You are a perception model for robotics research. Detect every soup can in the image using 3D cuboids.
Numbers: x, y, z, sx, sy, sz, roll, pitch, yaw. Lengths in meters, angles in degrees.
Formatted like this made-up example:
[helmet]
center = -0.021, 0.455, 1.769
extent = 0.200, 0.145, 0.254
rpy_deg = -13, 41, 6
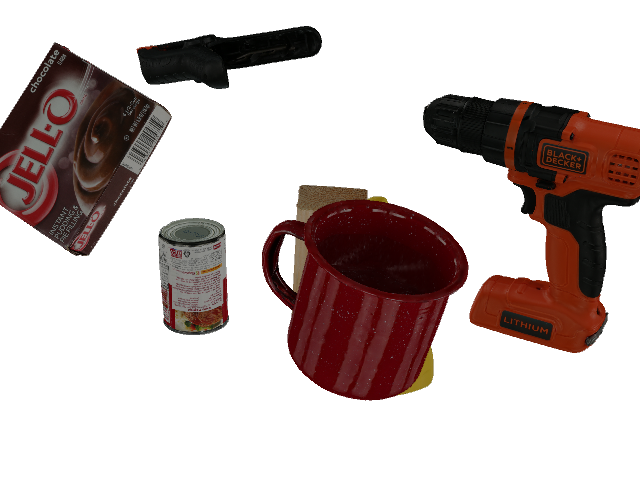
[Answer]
[soup can]
center = -0.129, 0.036, 1.089
extent = 0.068, 0.102, 0.068
rpy_deg = 0, 23, 0

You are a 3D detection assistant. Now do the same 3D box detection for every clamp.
[clamp]
center = -0.084, -0.153, 0.884
extent = 0.120, 0.039, 0.172
rpy_deg = -18, 21, -36

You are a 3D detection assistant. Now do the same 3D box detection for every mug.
[mug]
center = 0.017, 0.031, 0.608
extent = 0.117, 0.082, 0.093
rpy_deg = 25, 35, 15

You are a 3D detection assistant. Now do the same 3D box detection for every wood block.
[wood block]
center = 0.010, 0.041, 1.388
extent = 0.090, 0.206, 0.091
rpy_deg = 4, 23, 0

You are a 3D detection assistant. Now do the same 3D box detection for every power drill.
[power drill]
center = 0.161, -0.015, 0.822
extent = 0.185, 0.188, 0.057
rpy_deg = 17, 34, 26

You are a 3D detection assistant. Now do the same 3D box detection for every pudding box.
[pudding box]
center = -0.164, -0.060, 0.704
extent = 0.090, 0.113, 0.039
rpy_deg = 31, -3, 17

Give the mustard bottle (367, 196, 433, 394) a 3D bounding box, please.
[mustard bottle]
center = 0.055, 0.050, 0.983
extent = 0.096, 0.192, 0.058
rpy_deg = -4, 26, -1
